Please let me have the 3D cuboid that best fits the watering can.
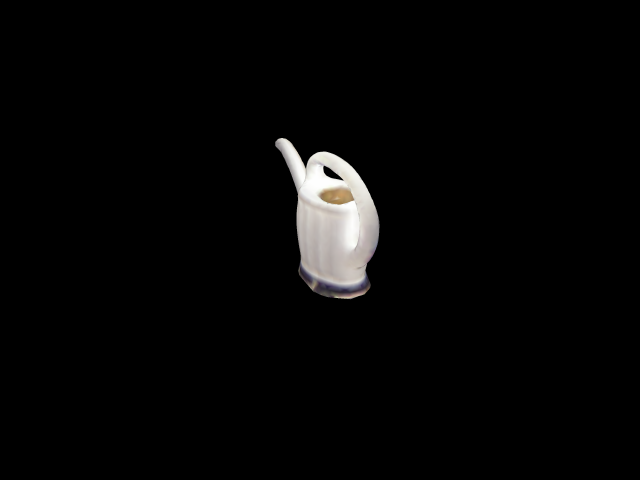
[{"bbox_3d":[0.003,-0.043,0.850,0.104,0.220,0.352,-10,25,-22],"label":"watering can"}]
